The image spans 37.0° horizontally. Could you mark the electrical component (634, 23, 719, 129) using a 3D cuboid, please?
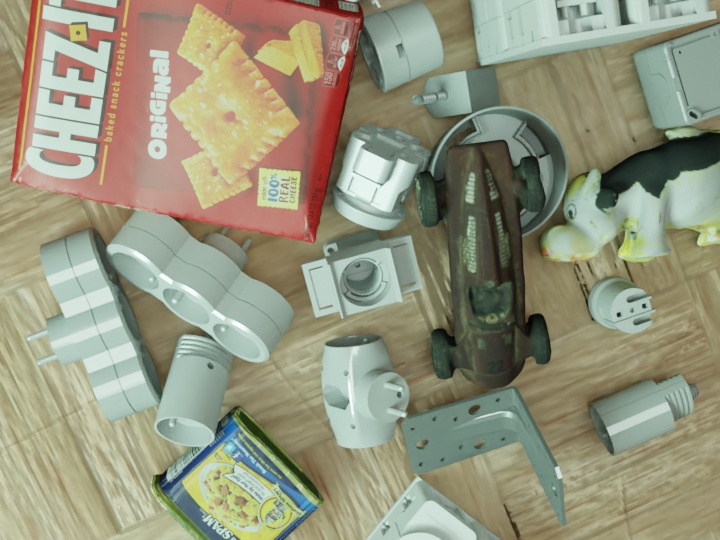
[{"bbox_3d":[0.260,-0.148,0.795,0.096,0.061,0.061,-20,97,-10],"label":"electrical component"}]

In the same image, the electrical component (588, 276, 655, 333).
[{"bbox_3d":[0.199,0.027,0.815,0.040,0.046,0.040,-1,97,-6],"label":"electrical component"}]

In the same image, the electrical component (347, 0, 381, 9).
[{"bbox_3d":[0.005,-0.221,0.766,0.055,0.048,0.066,-31,99,6],"label":"electrical component"}]

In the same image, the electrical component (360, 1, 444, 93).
[{"bbox_3d":[0.029,-0.162,0.771,0.047,0.055,0.055,-22,99,-6],"label":"electrical component"}]

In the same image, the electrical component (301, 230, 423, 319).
[{"bbox_3d":[0.000,0.000,0.782,0.081,0.063,0.042,-15,110,-3],"label":"electrical component"}]

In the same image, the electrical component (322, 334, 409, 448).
[{"bbox_3d":[0.010,0.091,0.790,0.043,0.079,0.077,-12,99,-32],"label":"electrical component"}]

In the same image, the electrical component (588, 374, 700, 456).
[{"bbox_3d":[0.223,0.107,0.829,0.081,0.043,0.043,-23,99,-3],"label":"electrical component"}]

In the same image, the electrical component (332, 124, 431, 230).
[{"bbox_3d":[0.013,-0.066,0.774,0.058,0.078,0.057,26,115,9],"label":"electrical component"}]

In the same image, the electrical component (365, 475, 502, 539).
[{"bbox_3d":[0.030,0.268,0.822,0.105,0.060,0.186,38,92,-9],"label":"electrical component"}]

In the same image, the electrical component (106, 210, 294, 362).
[{"bbox_3d":[-0.106,-0.001,0.779,0.138,0.052,0.073,35,61,-6],"label":"electrical component"}]

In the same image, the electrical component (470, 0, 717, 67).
[{"bbox_3d":[0.143,-0.179,0.713,0.105,0.186,0.060,-10,98,-4],"label":"electrical component"}]

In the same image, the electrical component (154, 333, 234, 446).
[{"bbox_3d":[-0.119,0.082,0.782,0.043,0.043,0.081,15,54,-7],"label":"electrical component"}]

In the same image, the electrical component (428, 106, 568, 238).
[{"bbox_3d":[0.098,-0.069,0.783,0.099,0.064,0.099,-1,98,-6],"label":"electrical component"}]

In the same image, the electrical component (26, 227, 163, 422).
[{"bbox_3d":[-0.201,0.045,0.774,0.074,0.052,0.138,-21,99,-2],"label":"electrical component"}]
